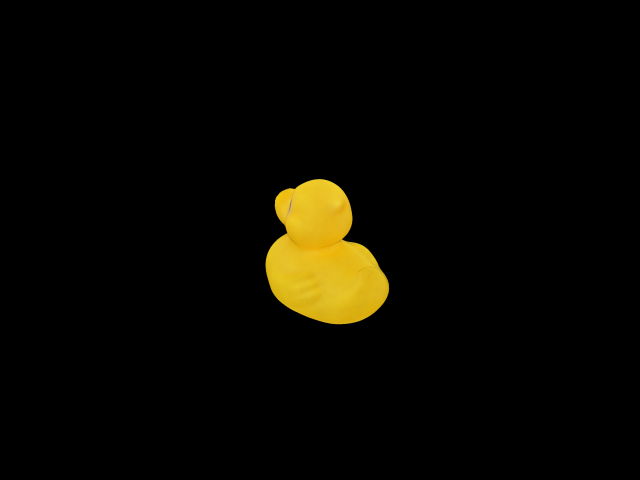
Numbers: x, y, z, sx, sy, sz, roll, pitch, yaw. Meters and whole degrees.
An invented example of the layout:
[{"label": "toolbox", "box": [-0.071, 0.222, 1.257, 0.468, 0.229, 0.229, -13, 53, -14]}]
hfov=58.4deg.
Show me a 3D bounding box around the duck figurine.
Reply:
[{"label": "duck figurine", "box": [0.004, 0.001, 0.400, 0.078, 0.086, 0.104, -27, 44, -33]}]
